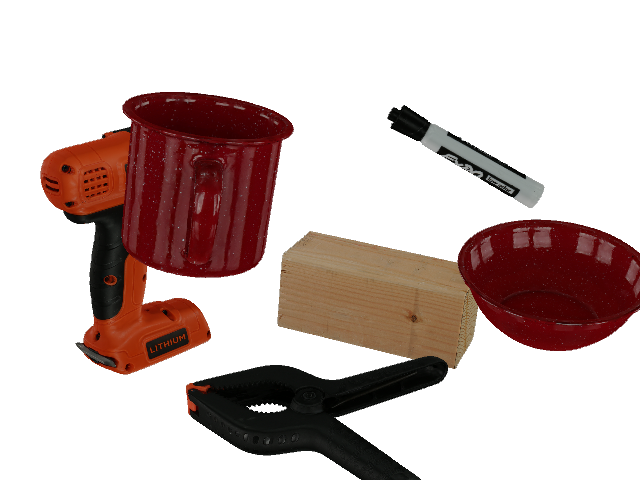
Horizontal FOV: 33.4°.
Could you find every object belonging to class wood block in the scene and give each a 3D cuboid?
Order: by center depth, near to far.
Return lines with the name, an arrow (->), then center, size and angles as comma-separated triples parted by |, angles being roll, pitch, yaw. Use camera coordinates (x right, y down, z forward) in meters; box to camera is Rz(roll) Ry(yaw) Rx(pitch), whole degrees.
wood block -> 0.065, 0.063, 1.183 | 0.206, 0.091, 0.090 | 13, 23, 18

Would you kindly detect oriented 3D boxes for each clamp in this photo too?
clamp -> -0.001, 0.131, 0.845 | 0.210, 0.036, 0.164 | 8, 30, 17

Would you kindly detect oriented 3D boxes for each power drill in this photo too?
power drill -> -0.130, -0.002, 0.844 | 0.184, 0.188, 0.057 | -20, 27, -41

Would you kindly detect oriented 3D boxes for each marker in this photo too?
marker -> 0.101, -0.060, 0.751 | 0.121, 0.020, 0.020 | 30, -3, -5

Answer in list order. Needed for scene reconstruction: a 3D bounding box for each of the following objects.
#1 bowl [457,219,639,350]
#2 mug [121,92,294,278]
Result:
bowl -> 0.194, 0.044, 0.899 | 0.162, 0.055, 0.162 | 1, 32, -1
mug -> -0.064, -0.026, 0.581 | 0.093, 0.081, 0.117 | 5, 21, -13
